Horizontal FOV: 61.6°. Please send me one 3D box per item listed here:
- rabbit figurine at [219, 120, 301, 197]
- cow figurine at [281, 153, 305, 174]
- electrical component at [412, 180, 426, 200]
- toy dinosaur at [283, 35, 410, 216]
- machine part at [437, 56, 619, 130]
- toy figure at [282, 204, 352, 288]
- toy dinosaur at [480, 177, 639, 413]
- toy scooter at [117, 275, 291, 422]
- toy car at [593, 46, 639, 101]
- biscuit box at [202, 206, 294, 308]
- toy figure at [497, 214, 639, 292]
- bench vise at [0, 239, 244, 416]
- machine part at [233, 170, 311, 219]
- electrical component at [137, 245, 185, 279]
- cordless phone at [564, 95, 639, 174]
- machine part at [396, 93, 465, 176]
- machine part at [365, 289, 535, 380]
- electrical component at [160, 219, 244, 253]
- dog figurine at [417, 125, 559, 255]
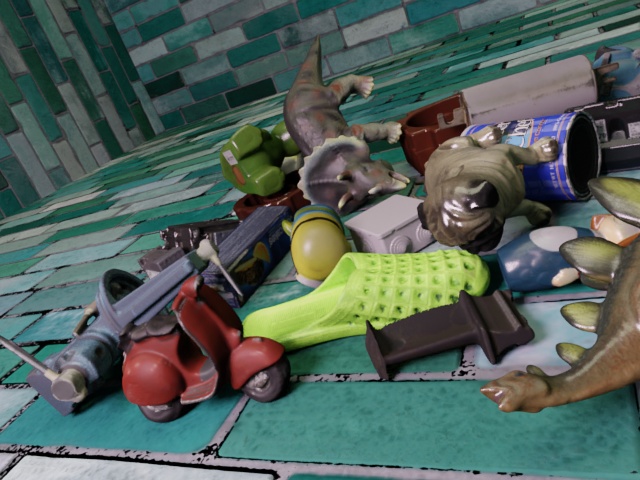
[{"bbox_3d":[-0.086,-0.154,0.971,0.170,0.121,0.159,-37,8,-25],"label":"rabbit figurine"},{"bbox_3d":[-0.044,-0.144,1.095,0.167,0.098,0.068,-5,14,-7],"label":"cow figurine"},{"bbox_3d":[0.176,-0.078,0.779,0.078,0.045,0.102,12,31,6],"label":"electrical component"},{"bbox_3d":[0.011,-0.192,0.892,0.192,0.131,0.405,-14,59,-31],"label":"toy dinosaur"},{"bbox_3d":[0.287,-0.196,0.752,0.243,0.079,0.079,-15,22,12],"label":"machine part"},{"bbox_3d":[-0.005,-0.001,0.699,0.082,0.089,0.180,-27,23,9],"label":"toy figure"},{"bbox_3d":[0.306,-0.012,0.359,0.471,0.104,0.199,-25,33,-6],"label":"toy dinosaur"},{"bbox_3d":[-0.126,0.100,0.510,0.184,0.135,0.075,-14,24,21],"label":"toy scooter"},{"bbox_3d":[0.466,-0.238,0.822,0.103,0.109,0.161,17,26,25],"label":"toy car"},{"bbox_3d":[-0.100,0.017,0.775,0.063,0.059,0.203,-2,28,26],"label":"biscuit box"},{"bbox_3d":[0.244,0.010,0.487,0.155,0.057,0.064,-16,61,11],"label":"toy figure"},{"bbox_3d":[-0.218,0.086,0.625,0.240,0.129,0.223,-39,1,6],"label":"bench vise"},{"bbox_3d":[-0.067,-0.070,0.970,0.179,0.056,0.179,-20,21,8],"label":"machine part"},{"bbox_3d":[-0.215,0.050,0.796,0.119,0.074,0.048,-2,29,49],"label":"electrical component"},{"bbox_3d":[0.406,-0.152,0.711,0.147,0.088,0.184,-4,16,39],"label":"cordless phone"},{"bbox_3d":[0.242,-0.188,0.916,0.201,0.087,0.201,-22,21,3],"label":"machine part"},{"bbox_3d":[0.108,0.081,0.469,0.139,0.039,0.084,-16,28,10],"label":"machine part"},{"bbox_3d":[-0.175,0.000,0.858,0.115,0.058,0.134,-15,11,-42],"label":"electrical component"},{"bbox_3d":[0.143,-0.055,0.576,0.190,0.121,0.172,-17,12,-40],"label":"dog figurine"}]
